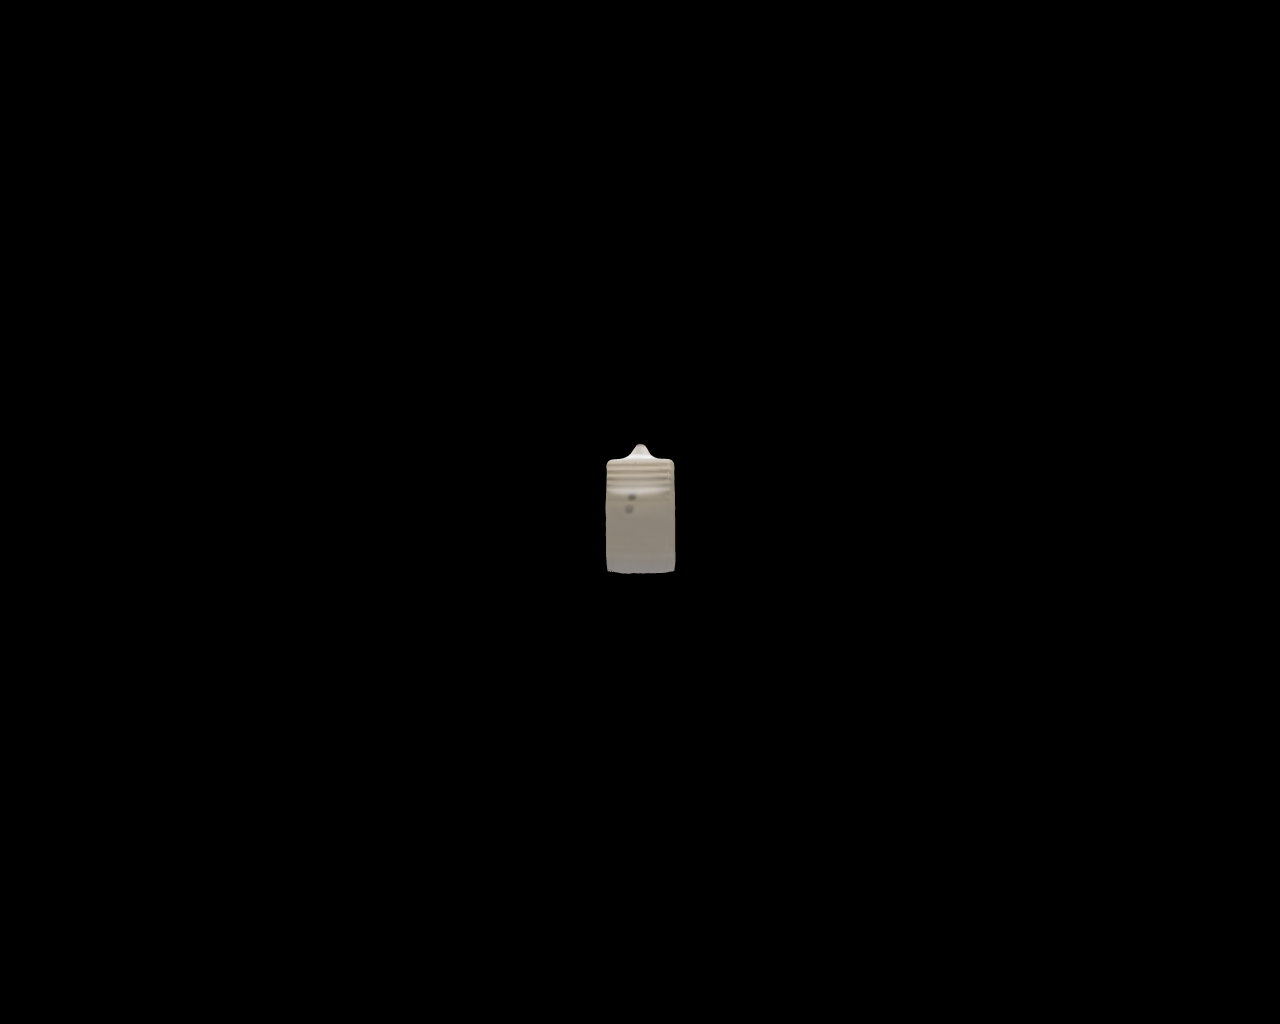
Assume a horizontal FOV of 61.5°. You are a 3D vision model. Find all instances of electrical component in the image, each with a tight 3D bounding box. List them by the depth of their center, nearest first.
[{"bbox_3d":[0.001,-0.003,0.650,0.043,0.081,0.043,0,0,0],"label":"electrical component"}]
